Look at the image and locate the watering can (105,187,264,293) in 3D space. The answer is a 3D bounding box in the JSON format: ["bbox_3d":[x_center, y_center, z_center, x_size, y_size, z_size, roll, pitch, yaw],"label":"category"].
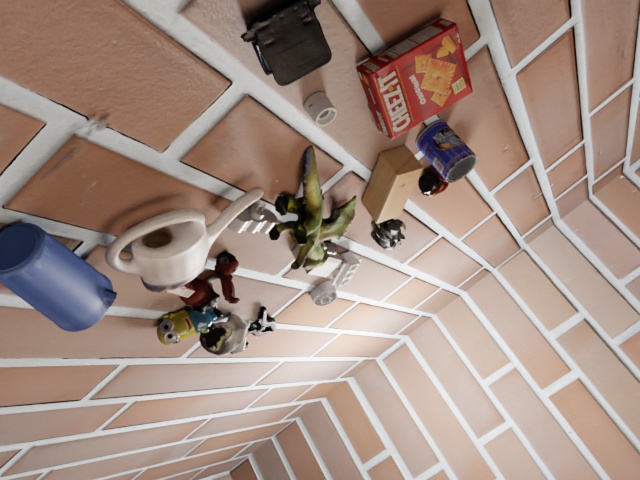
[{"bbox_3d":[-0.283,0.002,1.125,0.350,0.106,0.219,-21,152,-23],"label":"watering can"}]

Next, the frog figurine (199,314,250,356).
[{"bbox_3d":[-0.293,0.294,1.605,0.137,0.124,0.158,-6,171,20],"label":"frog figurine"}]

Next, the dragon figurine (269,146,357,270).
[{"bbox_3d":[0.004,-0.068,1.345,0.245,0.123,0.402,-19,137,-45],"label":"dragon figurine"}]
